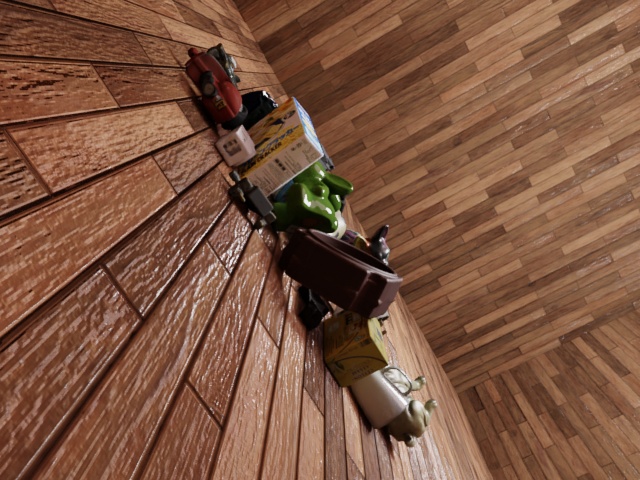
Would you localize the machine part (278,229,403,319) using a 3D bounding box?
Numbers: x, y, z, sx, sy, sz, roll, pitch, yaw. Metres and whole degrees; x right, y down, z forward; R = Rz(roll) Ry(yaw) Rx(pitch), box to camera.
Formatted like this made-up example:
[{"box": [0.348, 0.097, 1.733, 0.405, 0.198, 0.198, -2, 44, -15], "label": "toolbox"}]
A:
[{"box": [0.042, 0.057, 0.988, 0.201, 0.087, 0.201, 30, 9, 19], "label": "machine part"}]

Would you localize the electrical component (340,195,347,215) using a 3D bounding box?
[{"box": [0.021, -0.089, 1.320, 0.058, 0.114, 0.134, 13, 19, -12], "label": "electrical component"}]

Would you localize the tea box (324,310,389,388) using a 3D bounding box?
[{"box": [0.063, 0.187, 0.998, 0.068, 0.098, 0.170, 58, 10, -14], "label": "tea box"}]

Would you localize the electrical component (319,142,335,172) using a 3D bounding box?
[{"box": [-0.019, -0.221, 1.416, 0.119, 0.075, 0.048, 55, 14, -50], "label": "electrical component"}]

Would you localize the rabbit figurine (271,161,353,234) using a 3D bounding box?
[{"box": [-0.014, -0.103, 1.088, 0.159, 0.121, 0.170, 9, 58, -21], "label": "rabbit figurine"}]

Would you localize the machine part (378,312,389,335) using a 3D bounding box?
[{"box": [0.126, 0.158, 1.523, 0.243, 0.079, 0.079, 64, 9, 19], "label": "machine part"}]

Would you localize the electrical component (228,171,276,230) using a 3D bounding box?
[{"box": [-0.121, -0.067, 0.931, 0.078, 0.045, 0.102, 28, -24, 49], "label": "electrical component"}]

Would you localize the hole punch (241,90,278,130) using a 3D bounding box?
[{"box": [-0.147, -0.280, 1.231, 0.092, 0.116, 0.142, 58, 4, 38], "label": "hole punch"}]

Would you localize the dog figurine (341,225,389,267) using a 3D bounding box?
[{"box": [0.087, 0.017, 1.261, 0.192, 0.108, 0.219, 62, -23, 24], "label": "dog figurine"}]

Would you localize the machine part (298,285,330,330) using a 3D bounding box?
[{"box": [-0.013, 0.118, 0.978, 0.139, 0.039, 0.084, -72, 138, -80], "label": "machine part"}]

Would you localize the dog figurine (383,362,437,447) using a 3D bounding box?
[{"box": [0.126, 0.301, 1.072, 0.190, 0.121, 0.172, 41, 14, -26], "label": "dog figurine"}]

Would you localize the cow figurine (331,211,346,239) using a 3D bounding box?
[{"box": [-0.002, -0.004, 1.171, 0.127, 0.085, 0.195, 54, 34, -5], "label": "cow figurine"}]

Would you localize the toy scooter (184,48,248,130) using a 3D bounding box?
[{"box": [-0.209, -0.302, 1.051, 0.135, 0.075, 0.184, 54, 8, -41], "label": "toy scooter"}]

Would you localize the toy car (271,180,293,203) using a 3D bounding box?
[{"box": [-0.064, -0.108, 1.235, 0.103, 0.109, 0.161, 39, 18, 8], "label": "toy car"}]

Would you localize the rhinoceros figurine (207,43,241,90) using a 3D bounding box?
[{"box": [-0.223, -0.382, 1.222, 0.112, 0.073, 0.190, 52, 13, -42], "label": "rhinoceros figurine"}]

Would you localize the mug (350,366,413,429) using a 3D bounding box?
[{"box": [0.109, 0.274, 0.992, 0.107, 0.109, 0.081, 50, 10, 8], "label": "mug"}]
